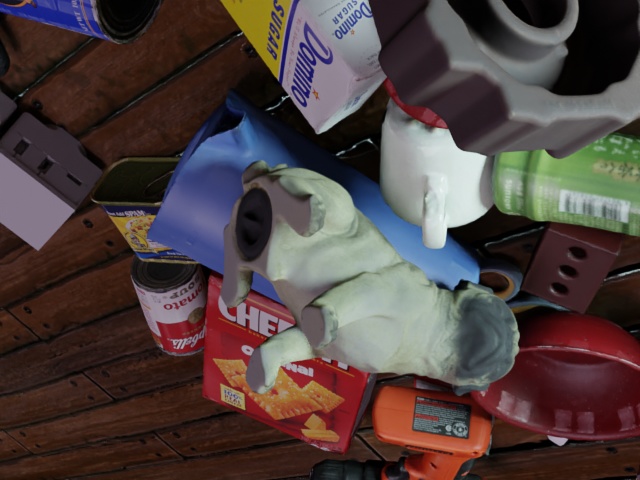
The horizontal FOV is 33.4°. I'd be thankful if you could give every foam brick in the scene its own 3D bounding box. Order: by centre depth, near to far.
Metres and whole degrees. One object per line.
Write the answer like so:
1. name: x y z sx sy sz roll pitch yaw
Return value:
1. foam brick: 0.184 0.005 0.769 0.053 0.051 0.078 22 143 10

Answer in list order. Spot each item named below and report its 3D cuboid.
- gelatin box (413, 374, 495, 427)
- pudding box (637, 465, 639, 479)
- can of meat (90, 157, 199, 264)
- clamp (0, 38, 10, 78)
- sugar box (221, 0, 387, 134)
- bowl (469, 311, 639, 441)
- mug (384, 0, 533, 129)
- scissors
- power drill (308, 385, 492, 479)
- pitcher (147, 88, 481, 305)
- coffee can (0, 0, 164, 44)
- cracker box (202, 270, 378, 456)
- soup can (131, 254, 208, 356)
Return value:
1. gelatin box: 0.127 0.148 1.000 0.073 0.030 0.089 14 143 19
2. pudding box: 0.344 0.205 0.911 0.113 0.039 0.090 31 144 -1
3. can of meat: -0.140 -0.025 0.953 0.102 0.057 0.084 3 138 33
4. clamp: -0.293 -0.206 0.855 0.120 0.039 0.172 30 144 -4
5. sugar box: -0.026 -0.158 0.660 0.176 0.048 0.093 56 160 3
6. bowl: 0.202 0.103 0.856 0.162 0.055 0.162 11 149 7
7. mug: 0.097 -0.122 0.657 0.117 0.093 0.082 -4 154 -16
8. scissors: 0.117 0.061 0.912 0.202 0.016 0.096 -14 128 43
9. power drill: 0.081 0.206 1.004 0.184 0.057 0.188 6 145 3
10. pitcher: -0.006 0.001 0.839 0.242 0.149 0.145 30 101 -6
11. coffee can: -0.187 -0.200 0.734 0.140 0.102 0.103 17 142 17
12. cracker box: -0.026 0.105 1.018 0.164 0.072 0.214 22 143 9
13. soup can: -0.141 0.056 1.042 0.069 0.068 0.102 14 141 21
